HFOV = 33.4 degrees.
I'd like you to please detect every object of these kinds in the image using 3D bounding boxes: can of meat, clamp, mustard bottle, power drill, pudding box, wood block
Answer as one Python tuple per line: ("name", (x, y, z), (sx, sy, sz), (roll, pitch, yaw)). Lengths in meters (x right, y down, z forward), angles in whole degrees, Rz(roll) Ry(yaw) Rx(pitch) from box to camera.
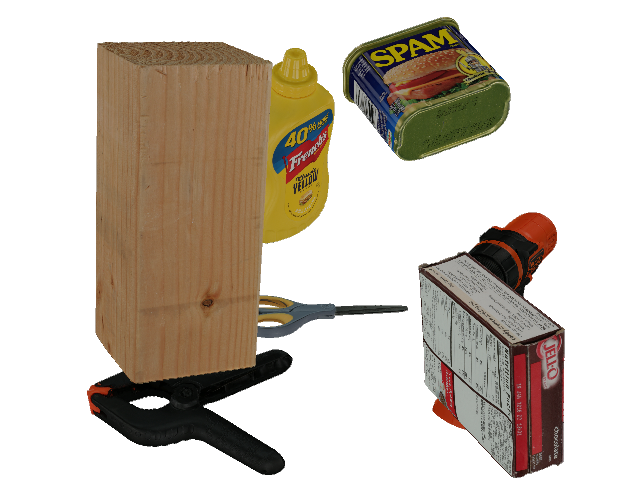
("can of meat", (0.080, -0.113, 0.803), (0.102, 0.084, 0.057), (-21, -39, -16))
("clamp", (-0.102, 0.129, 0.885), (0.171, 0.039, 0.120), (11, 38, 4))
("mustard bottle", (-0.028, -0.092, 0.977), (0.058, 0.192, 0.096), (36, 51, 28))
("power drill", (0.153, 0.080, 0.983), (0.057, 0.188, 0.184), (24, 32, 27))
("pudding box", (0.099, 0.070, 0.627), (0.039, 0.090, 0.114), (-15, 27, -19))
("wood block", (-0.094, -0.022, 0.705), (0.090, 0.206, 0.090), (-5, 21, -27))

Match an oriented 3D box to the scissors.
("scissors", (-0.001, 0.087, 1.189), (0.201, 0.016, 0.096), (4, 22, 1))
